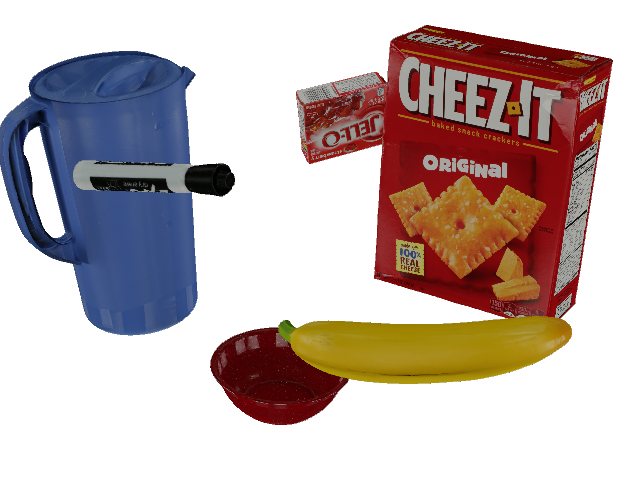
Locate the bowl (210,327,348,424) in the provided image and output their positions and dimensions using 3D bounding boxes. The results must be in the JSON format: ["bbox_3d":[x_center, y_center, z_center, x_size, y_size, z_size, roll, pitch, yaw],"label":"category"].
[{"bbox_3d":[-0.046,0.163,1.227,0.162,0.055,0.162,2,26,-1],"label":"bowl"}]

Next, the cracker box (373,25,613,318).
[{"bbox_3d":[0.132,-0.051,0.864,0.164,0.214,0.072,17,29,29],"label":"cracker box"}]

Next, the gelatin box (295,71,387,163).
[{"bbox_3d":[0.023,-0.122,1.065,0.089,0.073,0.030,-15,43,-11],"label":"gelatin box"}]

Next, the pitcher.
[{"bbox_3d":[-0.184,-0.037,0.956,0.149,0.243,0.145,-1,28,5],"label":"pitcher"}]

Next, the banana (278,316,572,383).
[{"bbox_3d":[0.065,0.066,0.693,0.198,0.037,0.069,1,27,7],"label":"banana"}]

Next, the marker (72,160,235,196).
[{"bbox_3d":[-0.100,-0.038,0.637,0.121,0.020,0.020,4,3,35],"label":"marker"}]
